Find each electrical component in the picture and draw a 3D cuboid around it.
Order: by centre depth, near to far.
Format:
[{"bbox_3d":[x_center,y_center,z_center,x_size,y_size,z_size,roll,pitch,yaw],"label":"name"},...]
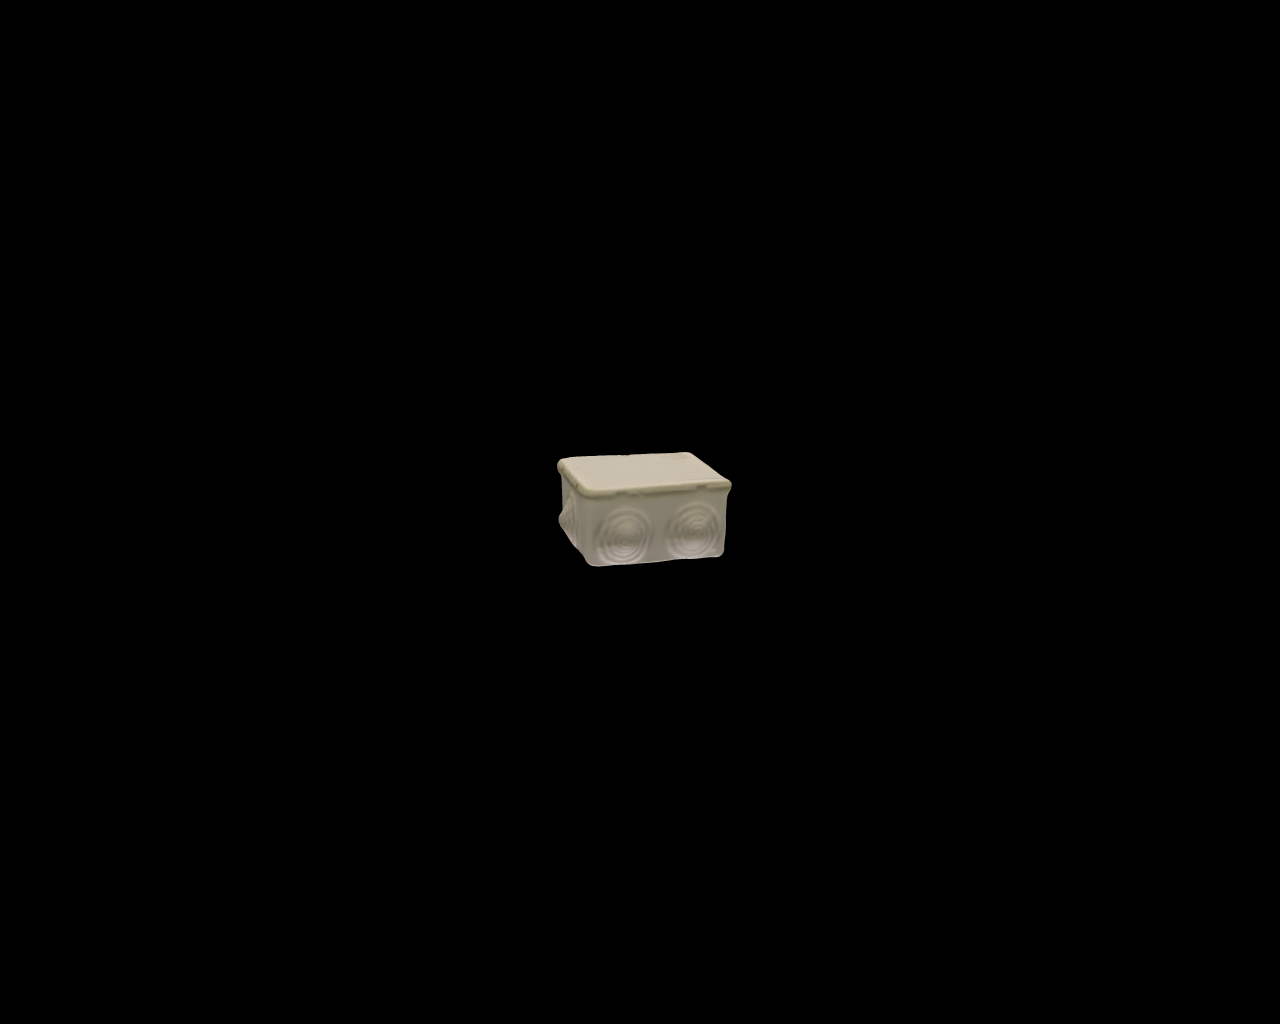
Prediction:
[{"bbox_3d":[0.001,-0.003,0.650,0.100,0.048,0.100,-4,16,-14],"label":"electrical component"}]
